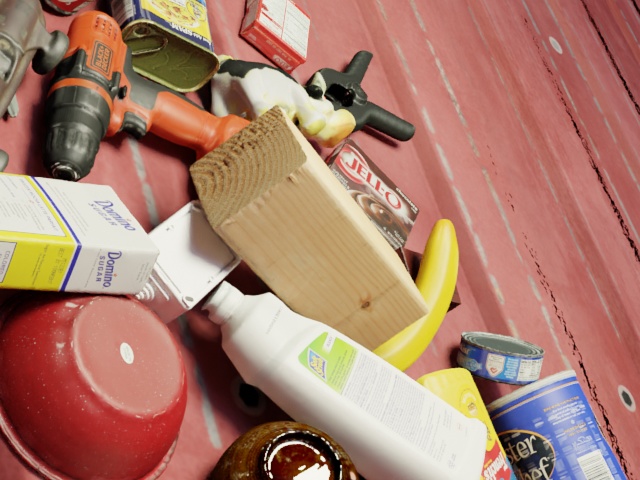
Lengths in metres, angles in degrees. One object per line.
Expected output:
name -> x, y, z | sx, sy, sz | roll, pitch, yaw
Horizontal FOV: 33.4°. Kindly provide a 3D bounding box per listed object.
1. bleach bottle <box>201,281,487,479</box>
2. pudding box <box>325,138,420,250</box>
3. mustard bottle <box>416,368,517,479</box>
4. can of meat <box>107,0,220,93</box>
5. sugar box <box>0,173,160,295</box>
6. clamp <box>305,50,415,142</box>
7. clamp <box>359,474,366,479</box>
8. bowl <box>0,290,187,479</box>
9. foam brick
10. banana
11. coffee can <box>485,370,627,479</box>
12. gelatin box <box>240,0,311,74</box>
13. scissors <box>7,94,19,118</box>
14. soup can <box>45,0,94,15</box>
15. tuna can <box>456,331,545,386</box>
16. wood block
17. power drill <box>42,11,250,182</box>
bleach bottle -> 0.016, 0.116, 0.844 | 0.250, 0.068, 0.102 | 39, 31, -8
pudding box -> 0.046, -0.040, 1.097 | 0.113, 0.039, 0.090 | 47, 33, -12
mustard bottle -> 0.141, 0.214, 0.971 | 0.096, 0.058, 0.192 | 7, 56, -56
can of meat -> -0.147, -0.196, 0.981 | 0.101, 0.058, 0.084 | 21, 44, -40
sugar box -> -0.204, -0.007, 0.706 | 0.175, 0.048, 0.093 | 9, 26, -42
clamp -> 0.041, -0.149, 1.190 | 0.120, 0.039, 0.171 | 51, 38, 7
clamp -> 0.027, 0.188, 0.872 | 0.209, 0.036, 0.164 | 23, 45, -33
bowl -> -0.145, 0.090, 0.728 | 0.162, 0.055, 0.162 | 32, 39, -30
foam brick -> 0.094, 0.048, 1.068 | 0.078, 0.051, 0.053 | 17, 49, -43
banana -> 0.083, 0.067, 0.986 | 0.197, 0.037, 0.069 | -48, 116, -28
coffee can -> 0.234, 0.212, 1.048 | 0.102, 0.103, 0.140 | -1, 62, -52
gelatin box -> -0.047, -0.233, 1.162 | 0.073, 0.030, 0.089 | 36, 37, -28
scissors -> -0.259, -0.188, 0.869 | 0.096, 0.016, 0.202 | -17, 75, -55
soup can -> -0.192, -0.247, 0.915 | 0.068, 0.102, 0.068 | 47, 28, -36
tuna can -> 0.183, 0.120, 1.085 | 0.085, 0.086, 0.034 | 1, 102, -51
wood block -> -0.006, 0.002, 0.879 | 0.206, 0.091, 0.090 | 50, 9, -40
power drill -> -0.141, -0.087, 0.889 | 0.187, 0.057, 0.184 | 32, 41, -31
